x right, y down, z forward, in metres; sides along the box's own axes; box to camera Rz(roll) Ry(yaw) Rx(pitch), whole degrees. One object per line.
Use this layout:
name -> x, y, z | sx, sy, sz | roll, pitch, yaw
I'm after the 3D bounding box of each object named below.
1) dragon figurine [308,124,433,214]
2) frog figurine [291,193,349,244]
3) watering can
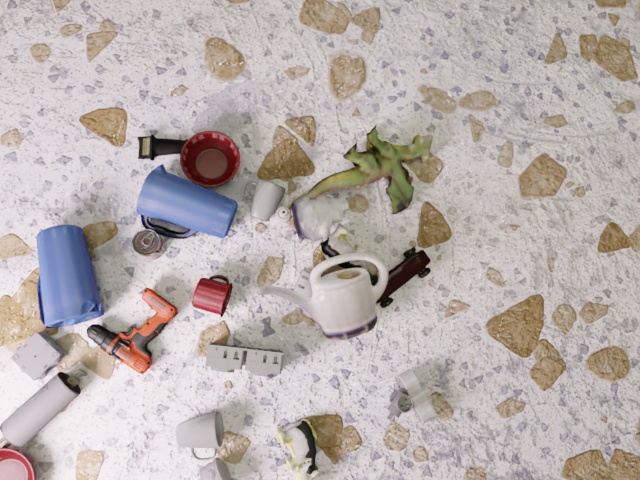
dragon figurine -> 0.172, -0.180, 1.457 | 0.242, 0.121, 0.415 | 46, 72, -7
frog figurine -> 0.004, -0.071, 1.408 | 0.159, 0.120, 0.140 | -16, 62, 1
watering can -> 0.022, 0.158, 1.335 | 0.349, 0.105, 0.222 | -16, 105, -12
